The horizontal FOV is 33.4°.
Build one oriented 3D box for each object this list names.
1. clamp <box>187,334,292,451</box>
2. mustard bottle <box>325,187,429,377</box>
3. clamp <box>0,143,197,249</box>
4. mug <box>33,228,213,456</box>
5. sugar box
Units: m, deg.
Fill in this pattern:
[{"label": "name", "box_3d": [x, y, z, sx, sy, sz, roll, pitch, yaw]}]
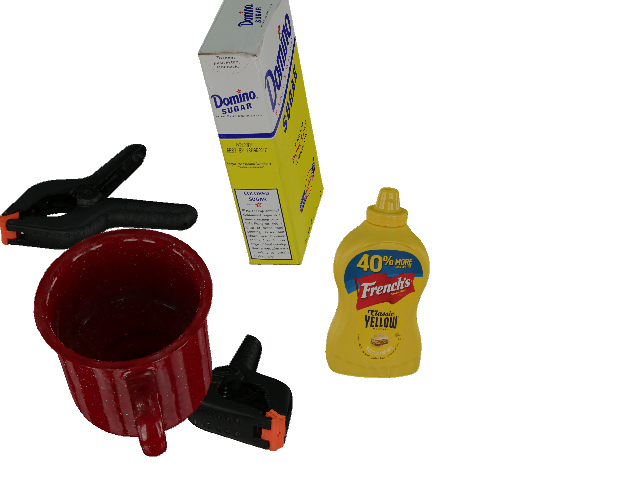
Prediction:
[{"label": "clamp", "box_3d": [-0.079, 0.127, 0.933, 0.164, 0.036, 0.210, -8, 17, -37]}, {"label": "mustard bottle", "box_3d": [0.060, 0.041, 1.074, 0.096, 0.192, 0.058, 3, 16, -7]}, {"label": "clamp", "box_3d": [-0.210, -0.039, 0.973, 0.171, 0.039, 0.120, -10, 38, -24]}, {"label": "mug", "box_3d": [-0.099, 0.063, 0.578, 0.093, 0.117, 0.081, -14, -39, -11]}, {"label": "sugar box", "box_3d": [-0.036, -0.078, 0.738, 0.048, 0.176, 0.093, 2, 42, 12]}]
